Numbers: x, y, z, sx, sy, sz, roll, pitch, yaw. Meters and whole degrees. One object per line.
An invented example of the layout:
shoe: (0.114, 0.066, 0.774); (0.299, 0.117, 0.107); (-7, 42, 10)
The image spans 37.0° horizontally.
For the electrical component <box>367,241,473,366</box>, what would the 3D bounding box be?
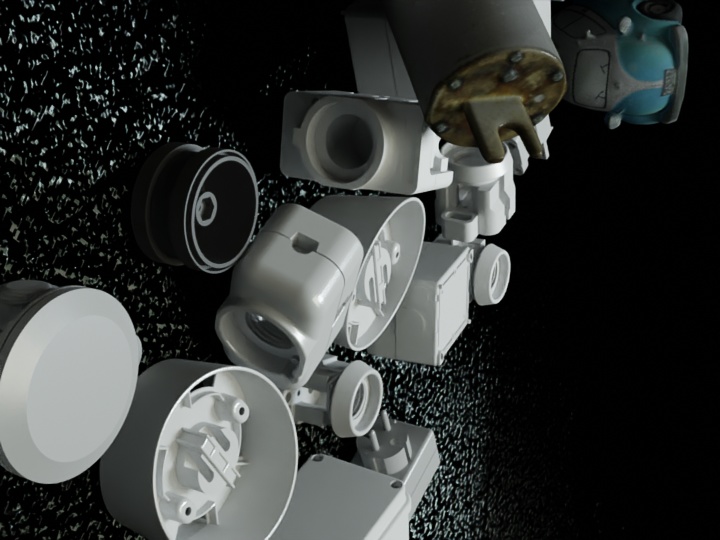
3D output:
electrical component: (0.042, 0.019, 0.766); (0.096, 0.061, 0.061); (-43, 137, -61)

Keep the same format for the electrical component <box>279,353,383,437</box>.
electrical component: (-0.020, 0.076, 0.669); (0.066, 0.055, 0.048); (-11, 110, -61)

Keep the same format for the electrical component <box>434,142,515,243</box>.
electrical component: (0.088, -0.066, 0.820); (0.078, 0.058, 0.057); (-48, 143, -45)

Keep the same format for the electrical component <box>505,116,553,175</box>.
electrical component: (0.127, -0.116, 0.892); (0.063, 0.042, 0.081); (-60, 146, -29)

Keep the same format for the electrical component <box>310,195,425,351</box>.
electrical component: (0.000, 0.000, 0.668); (0.099, 0.064, 0.099); (-31, 126, -55)

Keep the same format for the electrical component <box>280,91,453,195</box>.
electrical component: (0.003, -0.074, 0.618); (0.056, 0.089, 0.050); (-18, 115, -60)

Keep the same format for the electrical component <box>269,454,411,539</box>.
electrical component: (-0.024, 0.175, 0.673); (0.113, 0.078, 0.057); (-43, 139, -49)

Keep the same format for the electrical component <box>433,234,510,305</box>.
electrical component: (0.084, 0.001, 0.838); (0.048, 0.055, 0.066); (-41, 135, -50)

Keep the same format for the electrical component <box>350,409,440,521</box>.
electrical component: (0.019, 0.133, 0.772); (0.065, 0.047, 0.076); (-56, 145, -38)

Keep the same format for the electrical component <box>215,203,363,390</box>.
electrical component: (-0.040, 0.019, 0.583); (0.059, 0.054, 0.095); (-57, 170, -37)

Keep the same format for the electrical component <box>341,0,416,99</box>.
electrical component: (0.035, -0.134, 0.689); (0.061, 0.061, 0.096); (-52, 142, -41)

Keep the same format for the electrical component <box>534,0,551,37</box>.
electrical component: (0.090, -0.222, 0.761); (0.089, 0.062, 0.150); (-45, 138, -47)

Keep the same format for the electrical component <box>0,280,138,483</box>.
electrical component: (-0.134, 0.043, 0.444); (0.080, 0.051, 0.080); (-32, 127, -55)

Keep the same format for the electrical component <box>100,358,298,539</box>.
electrical component: (-0.082, 0.095, 0.547); (0.099, 0.064, 0.099); (-32, 127, -55)
